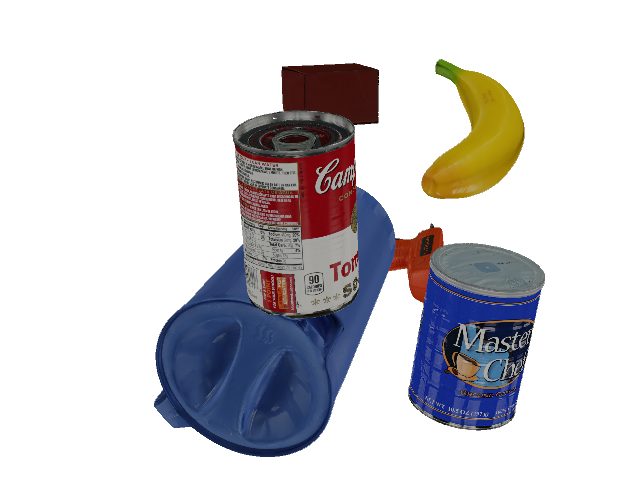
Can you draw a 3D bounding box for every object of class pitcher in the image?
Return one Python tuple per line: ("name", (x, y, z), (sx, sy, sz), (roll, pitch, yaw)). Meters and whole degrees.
("pitcher", (-0.028, 0.051, 0.844), (0.149, 0.145, 0.242), (12, 30, 14))

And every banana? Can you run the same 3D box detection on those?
("banana", (0.110, -0.074, 0.756), (0.069, 0.037, 0.197), (6, 31, 5))

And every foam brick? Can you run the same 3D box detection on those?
("foam brick", (0.009, -0.134, 0.988), (0.078, 0.051, 0.053), (-6, 18, -23))

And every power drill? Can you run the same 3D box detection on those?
("power drill", (0.040, 0.034, 1.179), (0.188, 0.057, 0.184), (1, 30, 12))

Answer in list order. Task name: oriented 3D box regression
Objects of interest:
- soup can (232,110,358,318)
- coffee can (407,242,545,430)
("soup can", (-0.013, -0.015, 0.608), (0.068, 0.102, 0.068), (-2, 25, 1))
("coffee can", (0.140, 0.086, 0.975), (0.103, 0.140, 0.103), (6, 23, -3))
